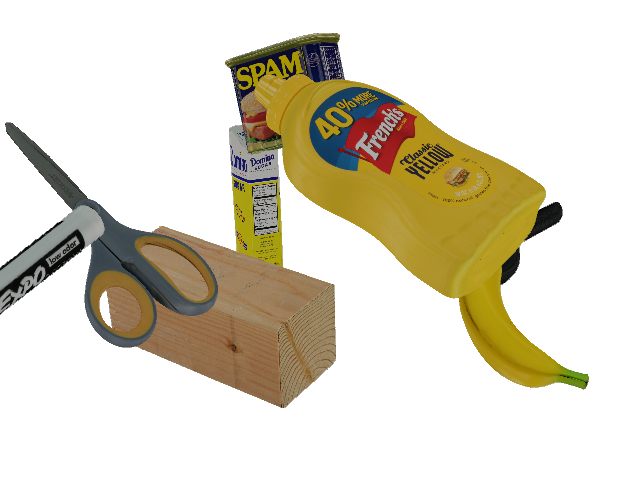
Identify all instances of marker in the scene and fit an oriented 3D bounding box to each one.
[{"bbox_3d":[-0.151,0.022,0.513,0.020,0.020,0.121,0,33,40],"label":"marker"}]

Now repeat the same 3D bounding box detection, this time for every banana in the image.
[{"bbox_3d":[0.155,0.069,0.919,0.069,0.037,0.198,7,30,-21],"label":"banana"}]

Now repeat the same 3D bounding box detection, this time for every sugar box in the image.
[{"bbox_3d":[-0.080,-0.048,1.317,0.048,0.176,0.093,-12,26,-15],"label":"sugar box"}]

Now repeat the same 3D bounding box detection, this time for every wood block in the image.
[{"bbox_3d":[-0.096,0.068,1.009,0.206,0.091,0.090,18,36,30],"label":"wood block"}]

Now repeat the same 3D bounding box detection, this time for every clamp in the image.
[{"bbox_3d":[0.173,-0.009,1.143,0.120,0.039,0.171,24,48,24],"label":"clamp"}]

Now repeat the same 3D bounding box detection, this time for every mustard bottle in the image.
[{"bbox_3d":[0.035,-0.048,0.655,0.192,0.058,0.096,35,52,22],"label":"mustard bottle"}]

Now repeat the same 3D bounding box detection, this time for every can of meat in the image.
[{"bbox_3d":[-0.025,-0.125,0.920,0.102,0.084,0.057,-10,2,33],"label":"can of meat"}]

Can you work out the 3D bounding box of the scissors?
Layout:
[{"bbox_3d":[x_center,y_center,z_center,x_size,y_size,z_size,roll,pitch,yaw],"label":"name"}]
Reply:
[{"bbox_3d":[-0.163,0.000,0.724,0.202,0.096,0.016,32,-32,9],"label":"scissors"}]
